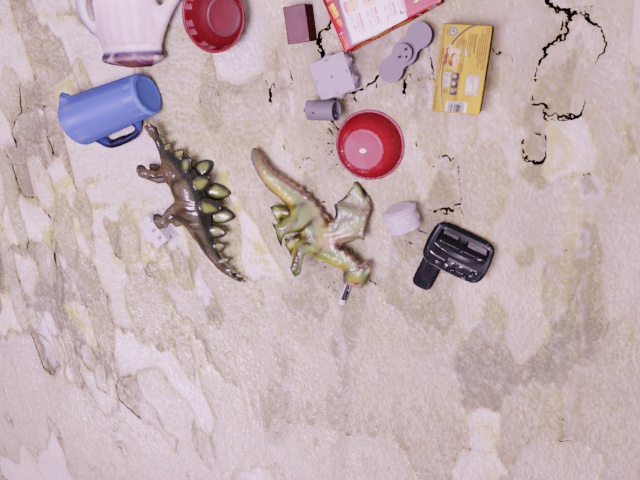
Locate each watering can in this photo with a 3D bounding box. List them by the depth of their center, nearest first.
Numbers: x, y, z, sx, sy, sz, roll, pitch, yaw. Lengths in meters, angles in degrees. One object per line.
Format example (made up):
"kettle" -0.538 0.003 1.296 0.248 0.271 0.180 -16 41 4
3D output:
"watering can" -0.416 -0.526 1.219 0.347 0.221 0.105 1 20 12

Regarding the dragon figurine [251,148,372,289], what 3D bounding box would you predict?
"dragon figurine" 0.004 -0.062 1.230 0.242 0.409 0.123 -20 5 8
